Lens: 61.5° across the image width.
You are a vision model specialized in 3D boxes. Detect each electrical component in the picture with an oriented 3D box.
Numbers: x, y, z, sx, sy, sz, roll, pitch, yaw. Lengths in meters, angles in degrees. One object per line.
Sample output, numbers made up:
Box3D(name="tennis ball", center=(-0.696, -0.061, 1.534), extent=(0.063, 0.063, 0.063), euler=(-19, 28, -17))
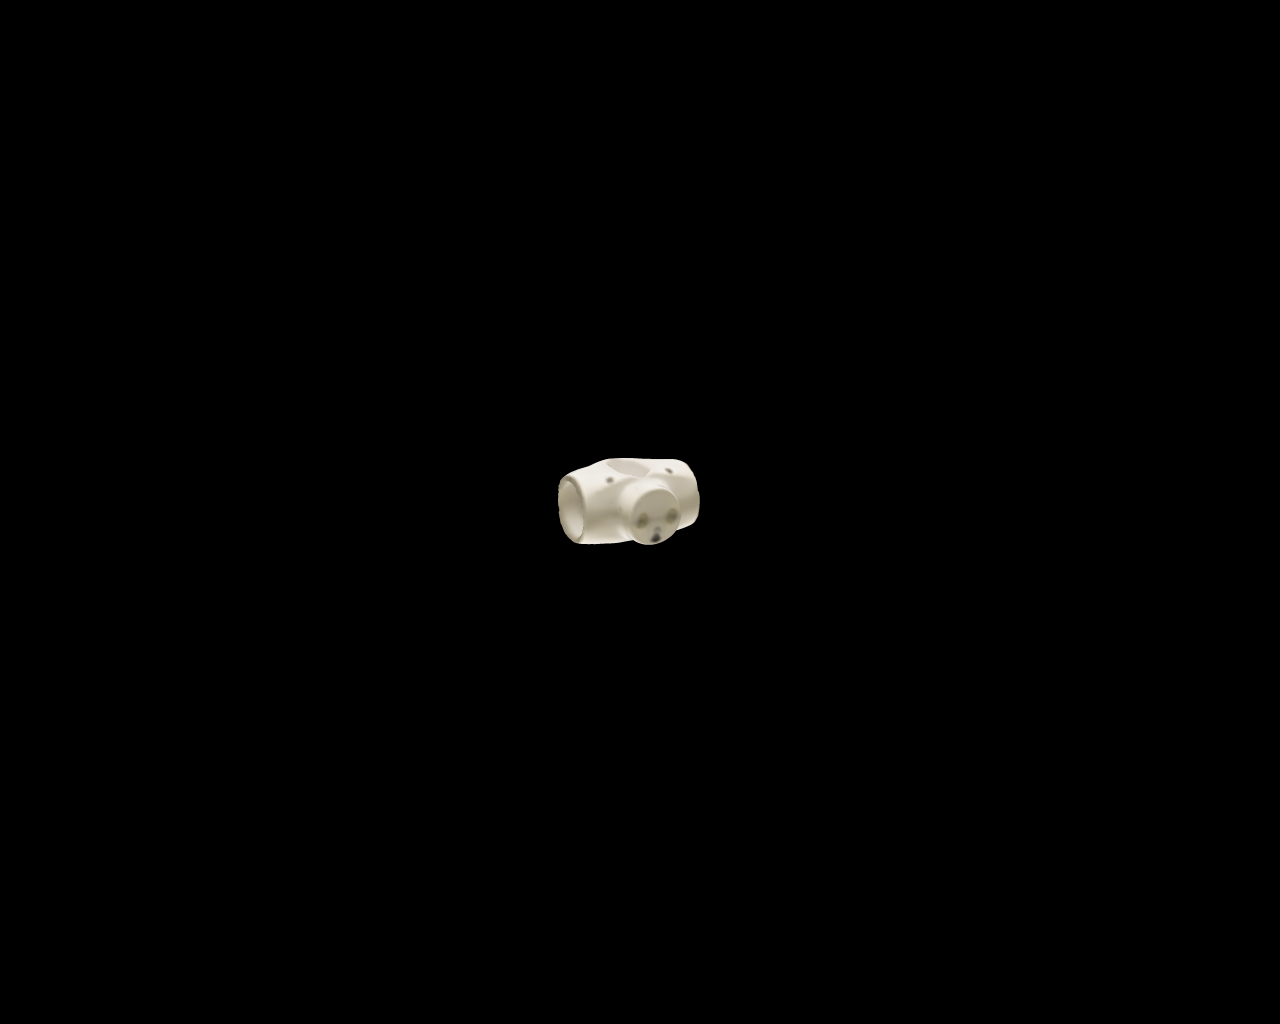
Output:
Box3D(name="electrical component", center=(0.001, -0.003, 0.650), extent=(0.077, 0.043, 0.079), euler=(-8, 20, -24))
